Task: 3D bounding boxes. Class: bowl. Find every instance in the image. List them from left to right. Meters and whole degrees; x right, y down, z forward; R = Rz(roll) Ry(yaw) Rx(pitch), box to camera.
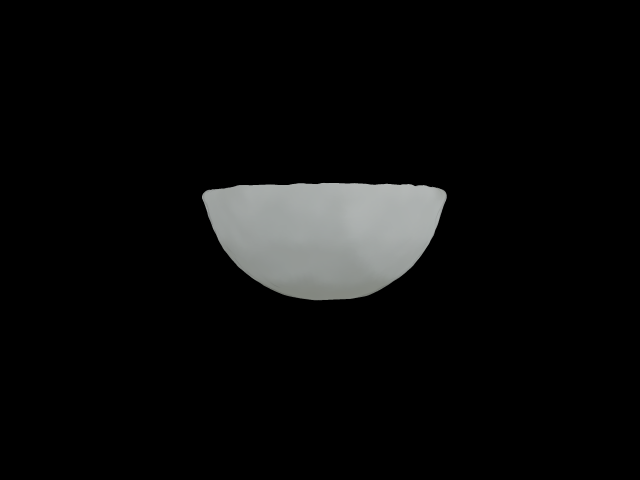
[{"bbox_3d":[0.004,0.001,0.400,0.167,0.075,0.167,0,2,0],"label":"bowl"}]
